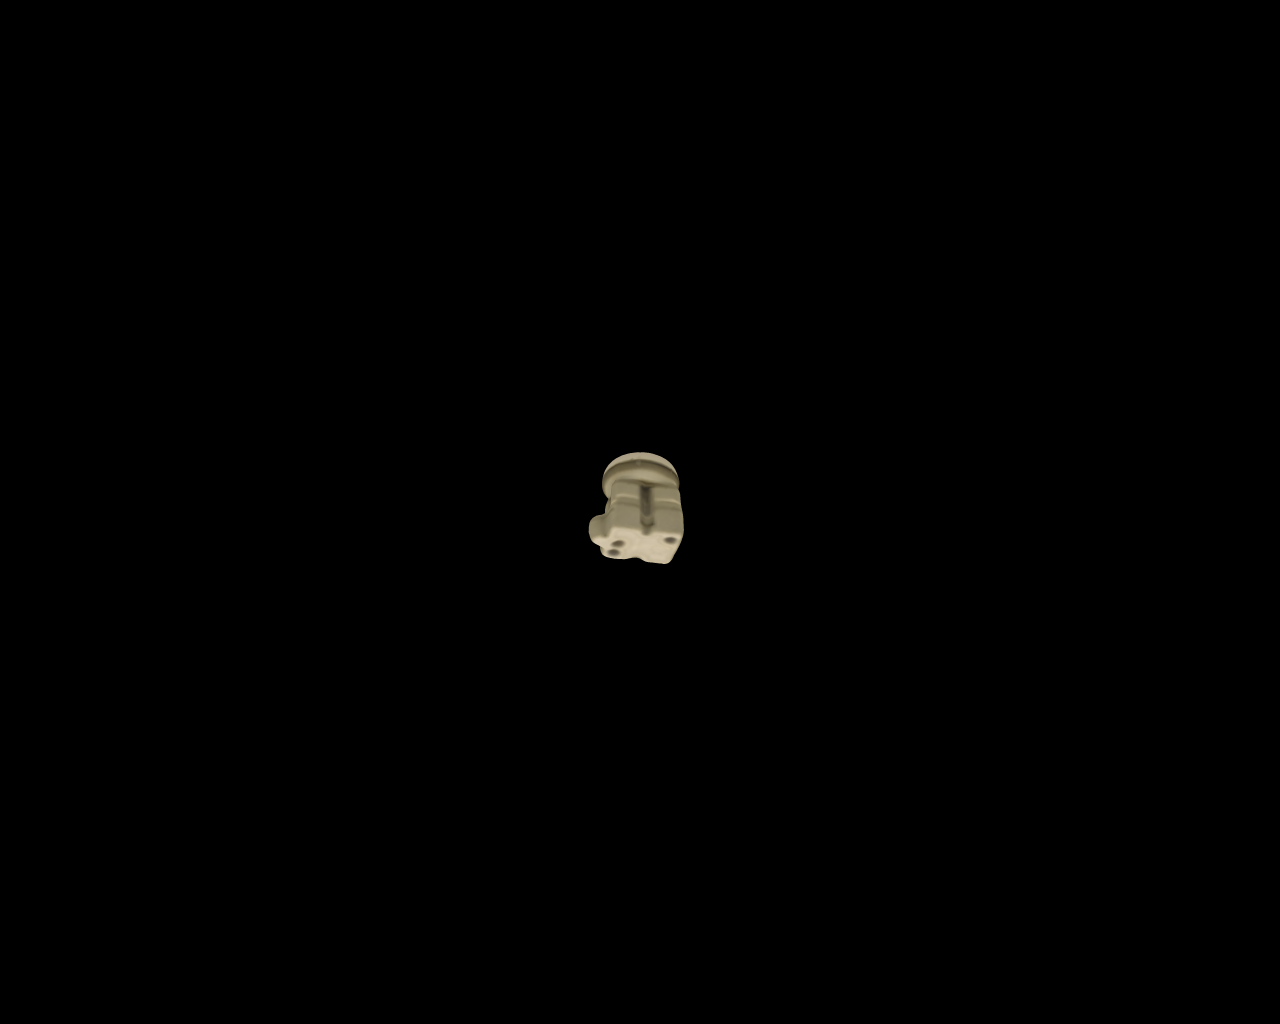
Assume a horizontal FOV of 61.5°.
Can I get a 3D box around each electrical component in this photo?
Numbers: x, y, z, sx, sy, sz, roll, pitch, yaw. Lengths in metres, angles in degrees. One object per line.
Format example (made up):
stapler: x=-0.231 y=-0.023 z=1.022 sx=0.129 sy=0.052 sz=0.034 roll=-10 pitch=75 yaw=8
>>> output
electrical component: x=0.001 y=-0.003 z=0.650 sx=0.066 sy=0.055 sz=0.048 roll=8 pitch=-36 yaw=-11
